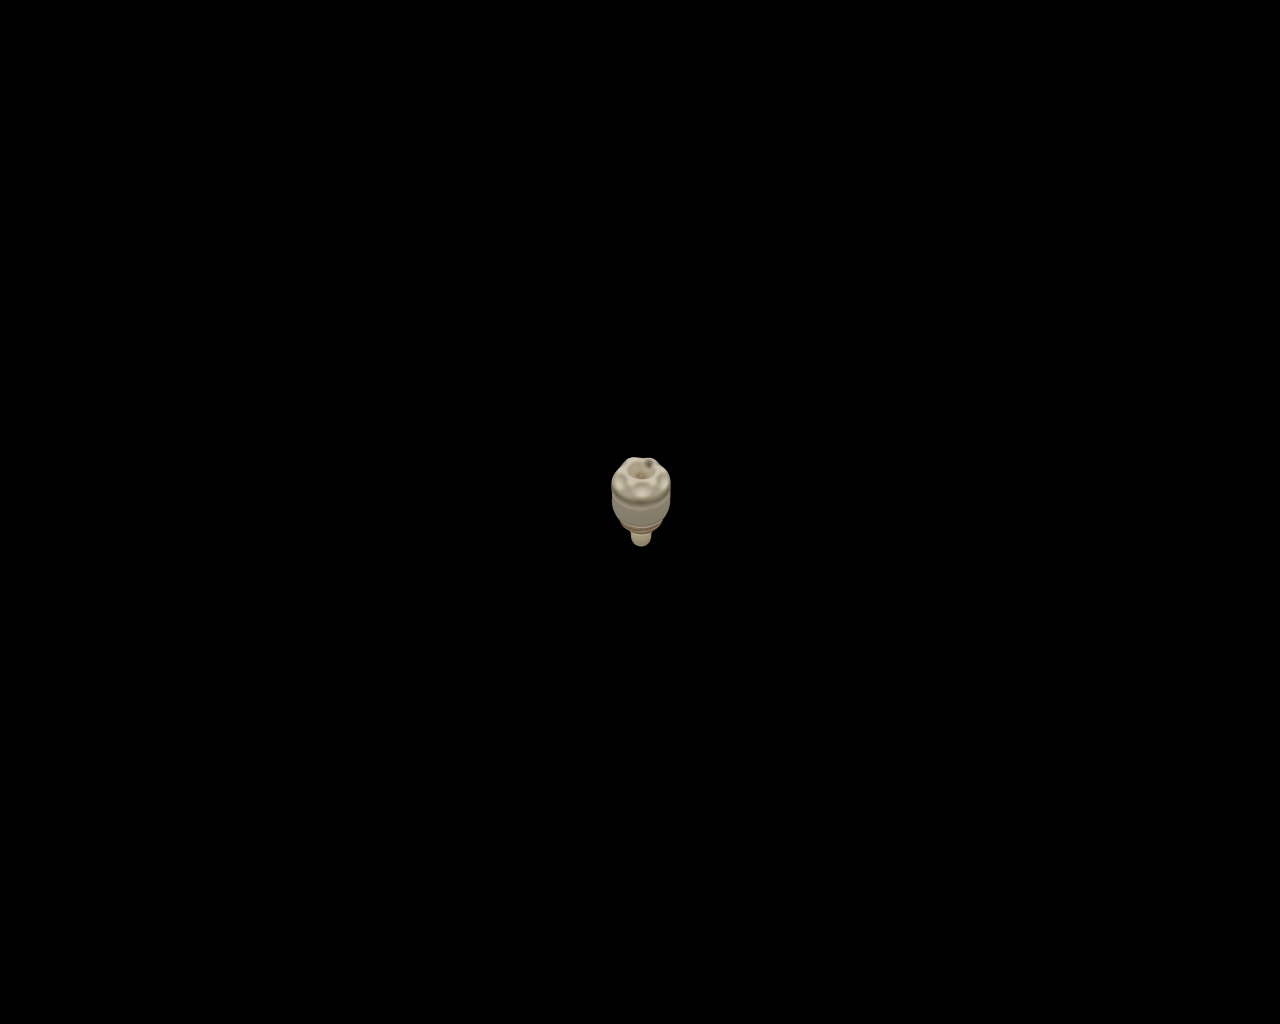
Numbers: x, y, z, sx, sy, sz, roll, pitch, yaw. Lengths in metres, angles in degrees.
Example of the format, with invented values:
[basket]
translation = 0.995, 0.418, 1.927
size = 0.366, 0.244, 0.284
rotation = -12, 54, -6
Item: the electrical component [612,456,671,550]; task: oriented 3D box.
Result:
[electrical component]
translation = 0.001, -0.003, 0.650
size = 0.035, 0.061, 0.035
rotation = 0, 42, 0
